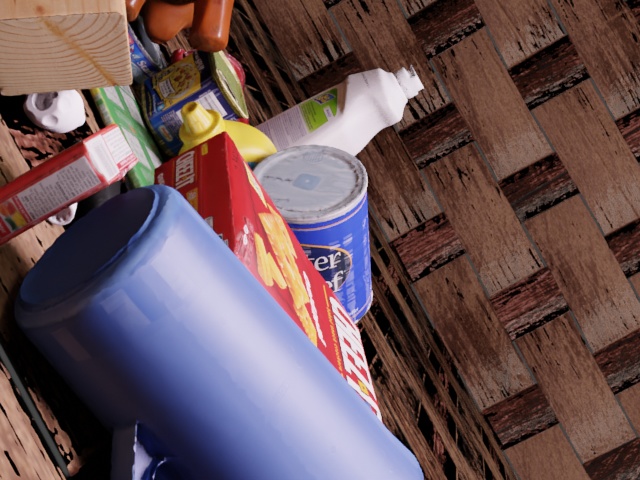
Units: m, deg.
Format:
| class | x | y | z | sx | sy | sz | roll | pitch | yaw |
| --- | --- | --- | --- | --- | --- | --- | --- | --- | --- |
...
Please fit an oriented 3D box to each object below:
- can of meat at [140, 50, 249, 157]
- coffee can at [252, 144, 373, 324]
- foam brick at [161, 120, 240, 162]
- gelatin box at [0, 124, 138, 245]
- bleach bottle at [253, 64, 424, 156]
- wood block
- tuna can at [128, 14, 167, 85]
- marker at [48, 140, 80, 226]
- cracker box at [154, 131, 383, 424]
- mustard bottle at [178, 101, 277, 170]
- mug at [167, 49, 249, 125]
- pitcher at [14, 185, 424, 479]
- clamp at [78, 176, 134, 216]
| class | x | y | z | sx | sy | sz | roll | pitch | yaw |
| --- | --- | --- | --- | --- | --- | --- | --- | --- | --- |
| can of meat | -0.121 | -0.134 | 1.013 | 0.057 | 0.084 | 0.102 | 56 | 10 | -35 |
| coffee can | -0.006 | 0.001 | 0.950 | 0.103 | 0.102 | 0.140 | -110 | -169 | -48 |
| foam brick | -0.109 | -0.088 | 1.044 | 0.051 | 0.078 | 0.053 | 57 | 9 | -35 |
| gelatin box | -0.149 | -0.033 | 0.613 | 0.030 | 0.073 | 0.089 | 61 | 7 | -11 |
| bleach bottle | -0.009 | -0.098 | 1.080 | 0.068 | 0.251 | 0.102 | 54 | 11 | -41 |
| wood block | -0.179 | -0.212 | 0.709 | 0.091 | 0.090 | 0.206 | 105 | -23 | -68 |
| tuna can | -0.191 | -0.200 | 1.074 | 0.086 | 0.034 | 0.086 | 59 | 8 | -14 |
| marker | -0.168 | -0.042 | 0.720 | 0.020 | 0.020 | 0.121 | 58 | 8 | -23 |
| cracker box | -0.035 | 0.051 | 0.755 | 0.213 | 0.072 | 0.164 | 56 | 12 | -31 |
| mustard bottle | -0.079 | -0.053 | 0.986 | 0.058 | 0.096 | 0.191 | -98 | 165 | -44 |
| mug | -0.124 | -0.150 | 1.123 | 0.117 | 0.093 | 0.081 | 62 | 10 | -46 |
| pitcher | -0.058 | 0.097 | 0.592 | 0.242 | 0.145 | 0.149 | 53 | -2 | -25 |
| clamp | -0.122 | 0.018 | 0.733 | 0.120 | 0.039 | 0.171 | 59 | 7 | -48 |
